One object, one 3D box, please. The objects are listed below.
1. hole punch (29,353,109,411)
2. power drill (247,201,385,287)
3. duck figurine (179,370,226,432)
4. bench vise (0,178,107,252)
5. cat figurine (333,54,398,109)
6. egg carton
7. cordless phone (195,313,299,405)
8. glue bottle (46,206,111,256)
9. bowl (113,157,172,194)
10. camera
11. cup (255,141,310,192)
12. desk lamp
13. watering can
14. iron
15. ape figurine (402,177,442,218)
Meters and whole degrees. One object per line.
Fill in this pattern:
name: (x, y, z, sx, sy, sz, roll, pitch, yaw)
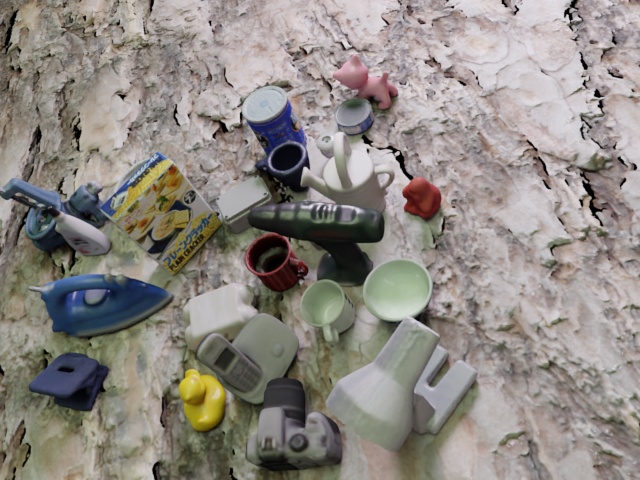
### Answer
hole punch: (-0.483, 0.264, 1.101, 0.108, 0.091, 0.101, 3, 60, 22)
power drill: (0.009, 0.004, 1.015, 0.229, 0.209, 0.075, -4, 57, 18)
duck figurine: (-0.213, 0.275, 0.997, 0.077, 0.086, 0.104, -19, 54, 8)
bench vise: (-0.611, -0.091, 1.300, 0.207, 0.220, 0.121, -46, 55, -12)
cat figurine: (0.099, -0.359, 1.276, 0.127, 0.118, 0.067, 13, 64, 27)
egg carton: (-0.187, 0.147, 1.081, 0.150, 0.070, 0.107, -21, 53, 6)
cordless phone: (-0.123, 0.181, 0.963, 0.093, 0.185, 0.148, 20, 67, 30)
glue bottle: (-0.540, -0.023, 1.258, 0.078, 0.173, 0.037, -10, 55, 14)
bowl: (-0.384, -0.106, 1.317, 0.167, 0.075, 0.167, -10, 56, 14)
camera: (-0.046, 0.290, 0.916, 0.143, 0.101, 0.137, -10, 55, 14)
cup: (-0.069, -0.144, 1.212, 0.117, 0.095, 0.091, -9, 56, 15)
desk lamp: (0.122, 0.211, 0.834, 0.117, 0.214, 0.203, 31, 73, 33)
watering can: (0.050, -0.120, 1.090, 0.173, 0.194, 0.100, -25, 53, 4)
iron: (-0.445, 0.108, 1.157, 0.258, 0.142, 0.118, -13, 55, 12)
ape figurine: (0.189, -0.086, 1.080, 0.076, 0.092, 0.077, -19, 54, 8)
